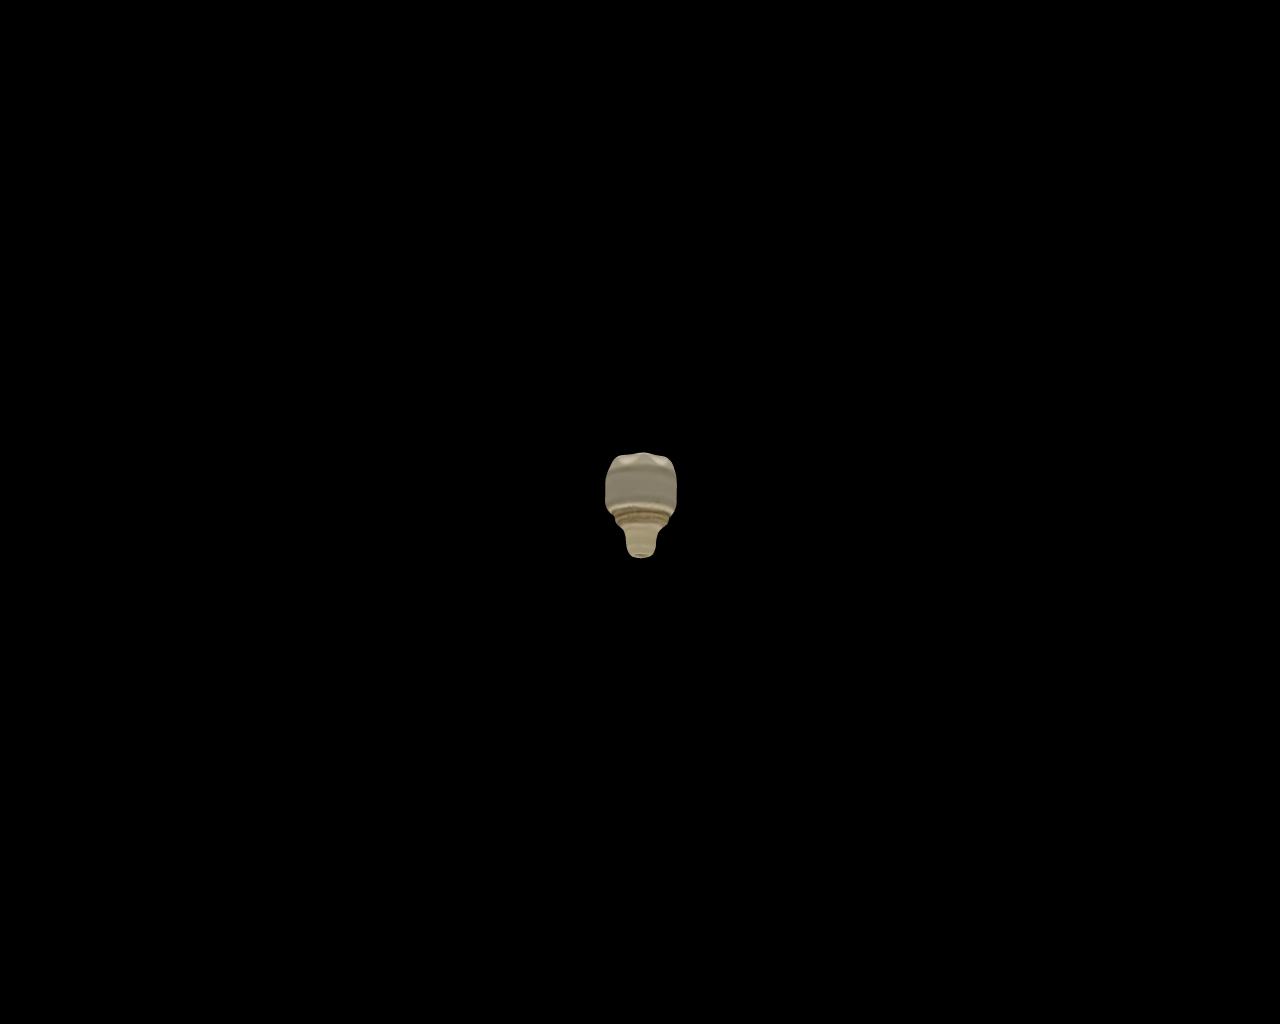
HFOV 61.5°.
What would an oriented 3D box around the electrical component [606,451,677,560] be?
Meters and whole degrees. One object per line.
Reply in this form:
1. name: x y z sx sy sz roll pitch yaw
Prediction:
1. electrical component: 0.001 -0.003 0.650 0.043 0.062 0.043 0 -15 0
